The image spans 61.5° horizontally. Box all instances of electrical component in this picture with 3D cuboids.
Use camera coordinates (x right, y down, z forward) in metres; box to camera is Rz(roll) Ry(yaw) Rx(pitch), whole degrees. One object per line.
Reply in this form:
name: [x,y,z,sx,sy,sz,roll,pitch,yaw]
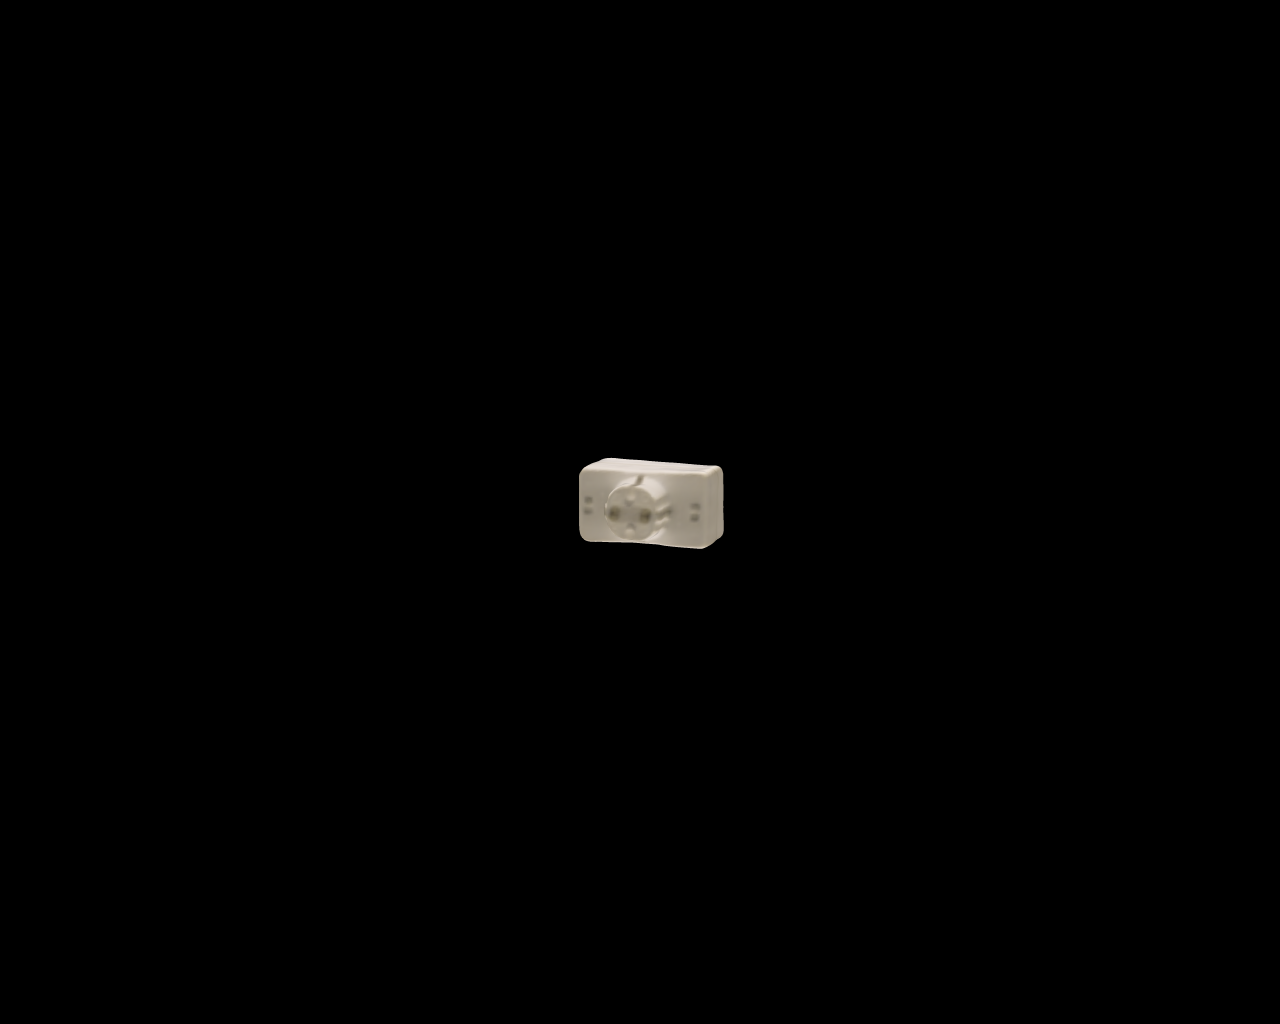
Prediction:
electrical component: [0.001,-0.003,0.650,0.083,0.047,0.076,4,12,20]
